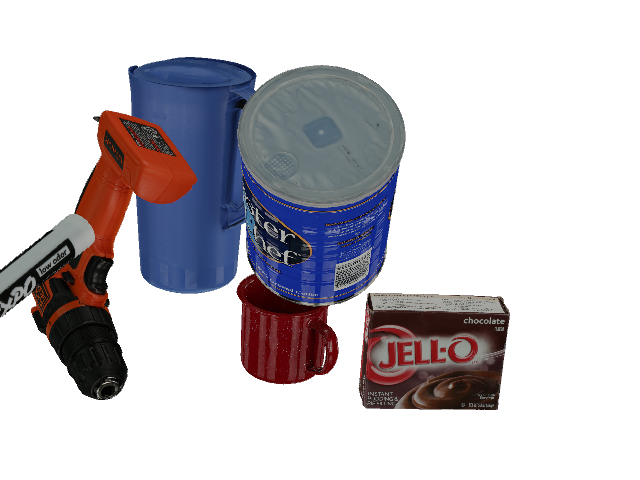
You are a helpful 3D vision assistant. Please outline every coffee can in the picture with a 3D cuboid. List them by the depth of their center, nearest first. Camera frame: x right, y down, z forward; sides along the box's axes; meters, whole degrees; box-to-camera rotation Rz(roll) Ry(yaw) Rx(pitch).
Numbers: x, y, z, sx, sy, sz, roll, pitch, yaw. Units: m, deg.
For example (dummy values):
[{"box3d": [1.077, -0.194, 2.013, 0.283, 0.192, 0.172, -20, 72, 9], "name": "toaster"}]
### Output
[{"box3d": [-0.001, -0.032, 0.708, 0.103, 0.103, 0.140, 0, -29, -1], "name": "coffee can"}]

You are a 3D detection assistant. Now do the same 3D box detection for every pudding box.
[{"box3d": [0.090, 0.089, 0.859, 0.113, 0.090, 0.039, 0, 26, -5], "name": "pudding box"}]

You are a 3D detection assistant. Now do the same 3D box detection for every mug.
[{"box3d": [-0.027, 0.089, 1.022, 0.117, 0.081, 0.093, 25, 33, 37], "name": "mug"}]

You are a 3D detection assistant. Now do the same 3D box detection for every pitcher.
[{"box3d": [-0.132, -0.068, 1.146, 0.145, 0.243, 0.149, 0, 22, -9], "name": "pitcher"}]

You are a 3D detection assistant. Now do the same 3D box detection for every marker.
[{"box3d": [-0.154, 0.027, 0.506, 0.020, 0.020, 0.121, 0, 33, 40], "name": "marker"}]

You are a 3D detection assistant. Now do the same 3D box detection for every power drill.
[{"box3d": [-0.168, 0.007, 0.840, 0.057, 0.188, 0.185, 14, 25, -40], "name": "power drill"}]
